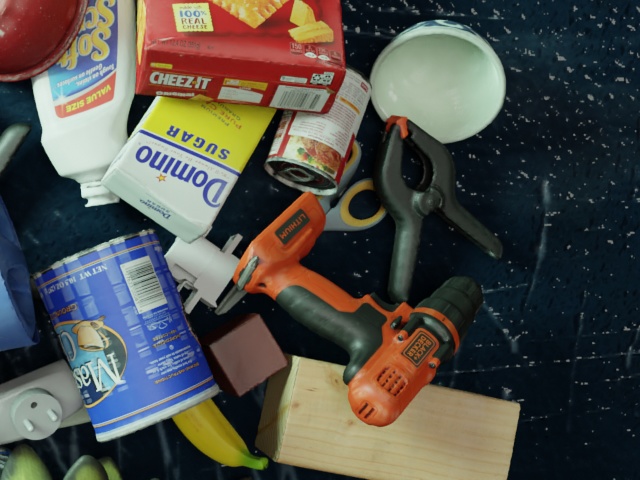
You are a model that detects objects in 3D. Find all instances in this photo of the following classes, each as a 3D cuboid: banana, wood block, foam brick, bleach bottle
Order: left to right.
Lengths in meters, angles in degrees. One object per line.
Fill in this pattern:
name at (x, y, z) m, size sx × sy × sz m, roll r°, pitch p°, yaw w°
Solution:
bleach bottle at (-0.194, -0.155, 0.899) m, size 0.102 × 0.068 × 0.251 m, roll -9°, pitch 93°, yaw -13°
banana at (-0.113, 0.118, 0.912) m, size 0.198 × 0.070 × 0.037 m, roll 57°, pitch 31°, yaw 4°
foam brick at (-0.068, 0.098, 0.917) m, size 0.053 × 0.078 × 0.051 m, roll -31°, pitch 95°, yaw -14°
wood block at (0.059, 0.164, 0.942) m, size 0.206 × 0.091 × 0.090 m, roll 13°, pitch 85°, yaw -15°

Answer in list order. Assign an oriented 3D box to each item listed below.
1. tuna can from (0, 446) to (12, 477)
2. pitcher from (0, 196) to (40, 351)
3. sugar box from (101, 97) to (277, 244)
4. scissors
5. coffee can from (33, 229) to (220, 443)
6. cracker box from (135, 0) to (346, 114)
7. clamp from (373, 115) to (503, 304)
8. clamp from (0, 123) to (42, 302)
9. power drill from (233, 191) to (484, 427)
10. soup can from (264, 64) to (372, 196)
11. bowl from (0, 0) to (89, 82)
tuna can at (-0.276, 0.214, 0.880) m, size 0.086 × 0.034 × 0.086 m, roll 0°, pitch 88°, yaw -15°
pitcher at (-0.340, 0.041, 0.780) m, size 0.242 × 0.145 × 0.149 m, roll -17°, pitch 101°, yaw -8°
sugar box at (-0.100, -0.094, 0.901) m, size 0.093 × 0.048 × 0.176 m, roll 35°, pitch 59°, yaw -16°
scissors at (-0.006, 0.001, 0.968) m, size 0.096 × 0.016 × 0.201 m, roll 31°, pitch 81°, yaw -12°
coffee can at (-0.152, 0.074, 0.842) m, size 0.102 × 0.103 × 0.140 m, roll -22°, pitch 89°, yaw -15°
cracker box at (-0.069, -0.218, 0.890) m, size 0.164 × 0.072 × 0.213 m, roll 4°, pitch 63°, yaw -15°
clamp at (0.088, -0.027, 0.974) m, size 0.120 × 0.039 × 0.171 m, roll -35°, pitch 105°, yaw -19°
clamp at (-0.295, 0.020, 0.879) m, size 0.209 × 0.036 × 0.164 m, roll -30°, pitch 97°, yaw -12°
power drill at (0.035, 0.044, 0.904) m, size 0.188 × 0.057 × 0.184 m, roll 39°, pitch 46°, yaw 8°
soup can at (-0.001, -0.099, 0.934) m, size 0.068 × 0.069 × 0.102 m, roll 23°, pitch 74°, yaw -13°
bowl at (-0.265, -0.206, 0.843) m, size 0.162 × 0.055 × 0.162 m, roll 2°, pitch 98°, yaw 19°
